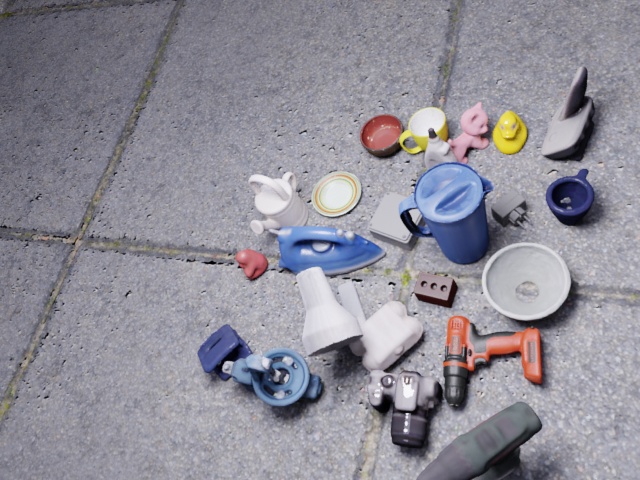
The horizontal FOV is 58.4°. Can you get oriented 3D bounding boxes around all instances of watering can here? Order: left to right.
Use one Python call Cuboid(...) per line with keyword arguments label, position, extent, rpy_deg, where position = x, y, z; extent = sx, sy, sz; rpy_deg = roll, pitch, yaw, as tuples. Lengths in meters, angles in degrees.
Cuboid(label="watering can", position=(-0.109, -0.092, 1.397), extent=(0.100, 0.195, 0.173), rpy_deg=(-5, 62, 20))

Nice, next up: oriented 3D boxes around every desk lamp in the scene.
Cuboid(label="desk lamp", position=(0.021, 0.157, 1.202), extent=(0.118, 0.214, 0.203), rpy_deg=(-24, 58, 9))

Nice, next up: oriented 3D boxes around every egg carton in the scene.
Cuboid(label="egg carton", position=(0.140, 0.206, 1.215), extent=(0.150, 0.070, 0.107), rpy_deg=(-42, 57, -3))

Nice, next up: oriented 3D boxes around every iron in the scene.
Cuboid(label="iron", position=(0.012, 0.005, 1.329), extent=(0.257, 0.142, 0.118), rpy_deg=(-2, 63, 21))

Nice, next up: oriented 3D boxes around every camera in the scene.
Cuboid(label="camera", position=(0.159, 0.331, 1.124), extent=(0.142, 0.101, 0.137), rpy_deg=(0, 64, 22))

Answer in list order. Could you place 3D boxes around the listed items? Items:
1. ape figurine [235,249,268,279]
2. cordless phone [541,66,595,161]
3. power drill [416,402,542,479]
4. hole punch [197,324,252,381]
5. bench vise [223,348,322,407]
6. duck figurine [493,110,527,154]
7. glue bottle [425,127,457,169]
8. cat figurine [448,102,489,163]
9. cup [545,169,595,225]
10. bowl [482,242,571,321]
Cuboid(label="ape figurine", position=(-0.176, 0.052, 1.410), extent=(0.076, 0.092, 0.078), rpy_deg=(-6, 62, 20))
Cuboid(label="cordless phone", position=(0.534, -0.270, 1.232), extent=(0.093, 0.185, 0.148), rpy_deg=(14, 70, 28))
Cuboid(label="power drill", position=(0.279, 0.373, 0.988), extent=(0.229, 0.209, 0.075), rpy_deg=(-38, 56, 0))
Cuboid(label="hole punch", position=(-0.232, 0.256, 1.328), extent=(0.109, 0.091, 0.100), rpy_deg=(-45, 57, -4))
Cuboid(label="bench vise", position=(-0.122, 0.286, 1.190), extent=(0.207, 0.220, 0.121), rpy_deg=(-13, 60, 16))
Cuboid(label="duck figurine", position=(0.438, -0.263, 1.328), extent=(0.077, 0.086, 0.104), rpy_deg=(-1, 64, 22))
Cuboid(label="glue bottle", position=(0.271, -0.203, 1.312), extent=(0.077, 0.174, 0.037), rpy_deg=(18, 72, 29))
Cuboid(label="cat figurine", position=(0.347, -0.255, 1.341), extent=(0.128, 0.118, 0.067), rpy_deg=(-41, 56, -2))
Cuboid(label="cup", position=(0.525, -0.083, 1.193), extent=(0.091, 0.095, 0.118), rpy_deg=(26, 76, 31))
Cuboid(label="bowl", position=(0.416, 0.093, 1.158), extent=(0.167, 0.075, 0.167), rpy_deg=(-9, 61, 18))
